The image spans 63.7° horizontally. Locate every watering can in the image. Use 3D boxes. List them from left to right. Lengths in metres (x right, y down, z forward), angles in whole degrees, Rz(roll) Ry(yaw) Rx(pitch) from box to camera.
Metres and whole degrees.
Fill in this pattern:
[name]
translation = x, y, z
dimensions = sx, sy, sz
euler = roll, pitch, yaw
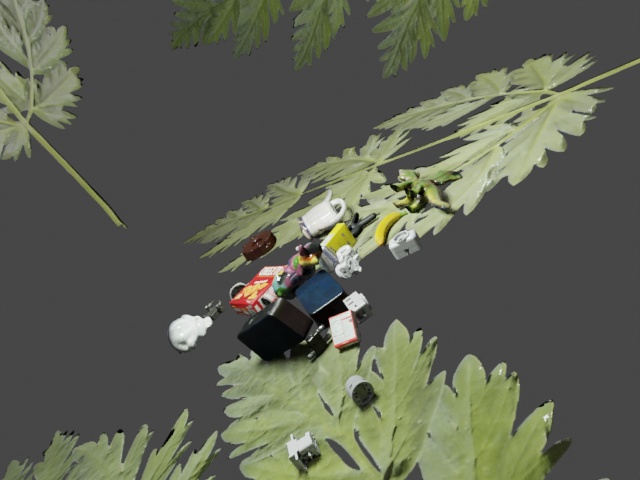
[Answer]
[watering can]
translation = 0.007, -0.111, 2.212
dimensions = 0.224, 0.102, 0.353
euler = -33, 21, 3

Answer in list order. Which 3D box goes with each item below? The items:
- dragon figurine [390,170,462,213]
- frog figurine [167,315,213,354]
[dragon figurine]
translation = 0.399, -0.197, 1.849
dimensions = 0.245, 0.120, 0.414
euler = -33, 28, -19
[frog figurine]
translation = -0.486, 0.347, 1.944
dimensions = 0.159, 0.120, 0.140
euler = -21, 55, 10
